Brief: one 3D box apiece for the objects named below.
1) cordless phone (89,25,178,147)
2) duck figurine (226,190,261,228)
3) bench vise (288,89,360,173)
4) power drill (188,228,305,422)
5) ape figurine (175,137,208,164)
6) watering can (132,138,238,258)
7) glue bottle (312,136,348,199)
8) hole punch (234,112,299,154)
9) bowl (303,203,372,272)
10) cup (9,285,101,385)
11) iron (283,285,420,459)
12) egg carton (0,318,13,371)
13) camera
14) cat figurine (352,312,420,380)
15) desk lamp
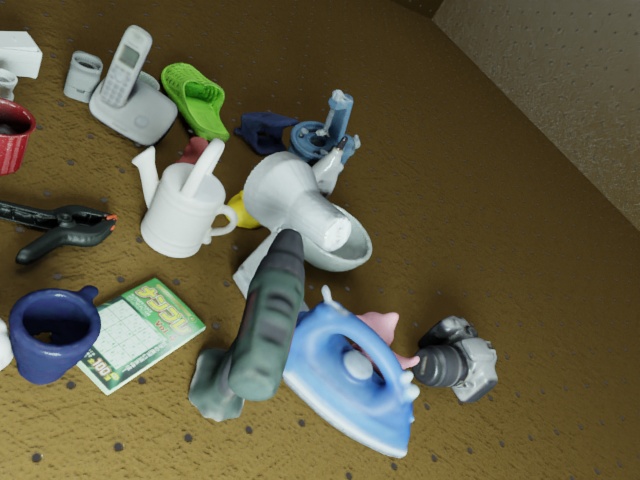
[{"bbox_3d":[-0.320,-0.275,1.032,0.148,0.185,0.094,30,33,-6],"label":"cordless phone"},{"bbox_3d":[-0.117,-0.076,1.048,0.077,0.086,0.105,46,35,17],"label":"duck figurine"},{"bbox_3d":[0.020,-0.238,1.251,0.121,0.219,0.208,40,33,8],"label":"bench vise"},{"bbox_3d":[-0.086,0.119,0.715,0.076,0.208,0.229,24,34,-16],"label":"power drill"},{"bbox_3d":[-0.228,-0.148,1.037,0.076,0.092,0.078,41,33,10],"label":"ape figurine"},{"bbox_3d":[-0.203,-0.076,0.872,0.173,0.194,0.100,18,36,-24],"label":"watering can"},{"bbox_3d":[0.012,-0.140,1.163,0.078,0.173,0.037,1,45,-40],"label":"glue bottle"},{"bbox_3d":[-0.118,-0.253,1.268,0.101,0.091,0.109,46,35,17],"label":"hole punch"},{"bbox_3d":[0.010,0.004,1.068,0.168,0.074,0.167,23,35,-17],"label":"bowl"},{"bbox_3d":[-0.298,0.108,0.647,0.092,0.095,0.118,32,33,-4],"label":"cup"},{"bbox_3d":[0.058,0.185,0.819,0.258,0.141,0.119,41,33,9],"label":"iron"},{"bbox_3d":[-0.402,0.096,0.594,0.150,0.069,0.107,38,33,6],"label":"egg carton"},{"bbox_3d":[0.225,0.198,0.987,0.137,0.100,0.143,8,41,-35],"label":"camera"},{"bbox_3d":[0.096,0.166,0.898,0.128,0.117,0.067,37,33,5],"label":"cat figurine"},{"bbox_3d":[-0.047,-0.001,0.897,0.118,0.213,0.203,-5,50,-45],"label":"desk lamp"}]
